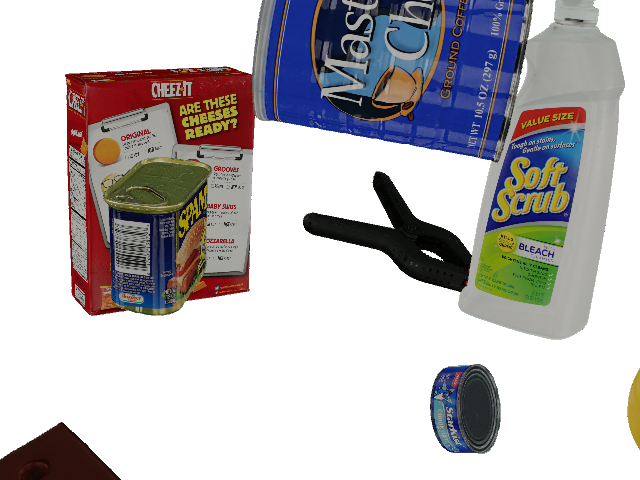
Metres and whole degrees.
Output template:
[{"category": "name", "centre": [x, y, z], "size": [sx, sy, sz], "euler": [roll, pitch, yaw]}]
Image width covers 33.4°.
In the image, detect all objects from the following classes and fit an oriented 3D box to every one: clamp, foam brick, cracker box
[{"category": "clamp", "centre": [0.093, 0.000, 1.256], "size": [0.210, 0.036, 0.164], "euler": [38, 42, 26]}, {"category": "foam brick", "centre": [-0.113, 0.132, 0.482], "size": [0.052, 0.051, 0.078], "euler": [-31, 44, -31]}, {"category": "cracker box", "centre": [-0.149, -0.049, 0.992], "size": [0.163, 0.214, 0.072], "euler": [-8, 20, -30]}]

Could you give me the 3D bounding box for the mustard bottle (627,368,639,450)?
[{"category": "mustard bottle", "centre": [0.216, 0.103, 0.564], "size": [0.096, 0.058, 0.191], "euler": [-3, 36, 1]}]

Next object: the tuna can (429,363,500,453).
[{"category": "tuna can", "centre": [0.141, 0.163, 1.036], "size": [0.034, 0.086, 0.085], "euler": [-8, -5, 35]}]

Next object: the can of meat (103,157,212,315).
[{"category": "can of meat", "centre": [-0.116, -0.004, 0.771], "size": [0.057, 0.084, 0.102], "euler": [7, 23, 9]}]

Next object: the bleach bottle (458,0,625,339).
[{"category": "bleach bottle", "centre": [0.169, -0.057, 0.804], "size": [0.103, 0.251, 0.067], "euler": [17, 22, 34]}]

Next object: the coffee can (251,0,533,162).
[{"category": "coffee can", "centre": [0.041, -0.107, 0.604], "size": [0.140, 0.103, 0.103], "euler": [11, 1, 5]}]
